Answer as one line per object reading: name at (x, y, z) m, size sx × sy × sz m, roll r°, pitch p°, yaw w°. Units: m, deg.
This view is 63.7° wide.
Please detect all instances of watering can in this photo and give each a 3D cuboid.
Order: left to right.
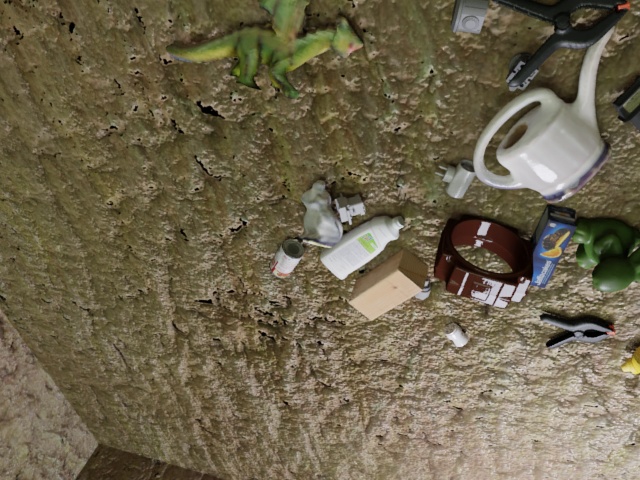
watering can at (0.455, -0.209, 0.964) m, size 0.223 × 0.106 × 0.342 m, roll 35°, pitch 120°, yaw -15°

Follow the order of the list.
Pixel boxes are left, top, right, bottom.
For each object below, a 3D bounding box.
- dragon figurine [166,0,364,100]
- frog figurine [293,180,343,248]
dragon figurine at (-0.116, -0.428, 1.041) m, size 0.411 × 0.124 × 0.238 m, roll 19°, pitch 116°, yaw 4°
frog figurine at (0.004, -0.065, 1.283) m, size 0.122 × 0.160 × 0.137 m, roll 14°, pitch 177°, yaw -5°
